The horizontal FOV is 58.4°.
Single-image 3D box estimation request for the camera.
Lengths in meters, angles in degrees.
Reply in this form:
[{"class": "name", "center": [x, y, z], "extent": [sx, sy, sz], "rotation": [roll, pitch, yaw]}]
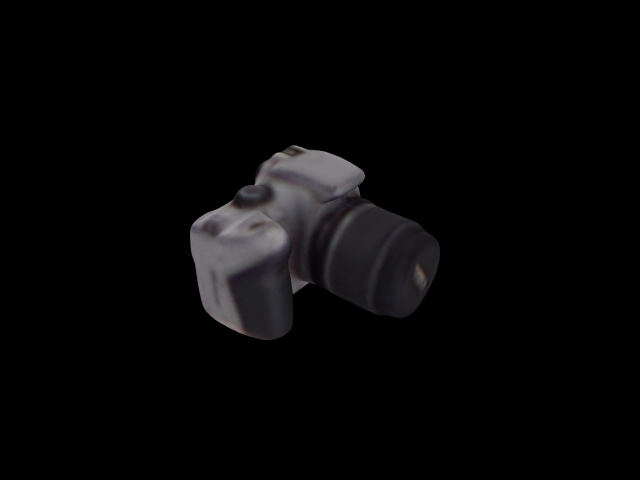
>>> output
[{"class": "camera", "center": [0.004, 0.001, 0.400], "extent": [0.136, 0.101, 0.143], "rotation": [24, 41, 31]}]
